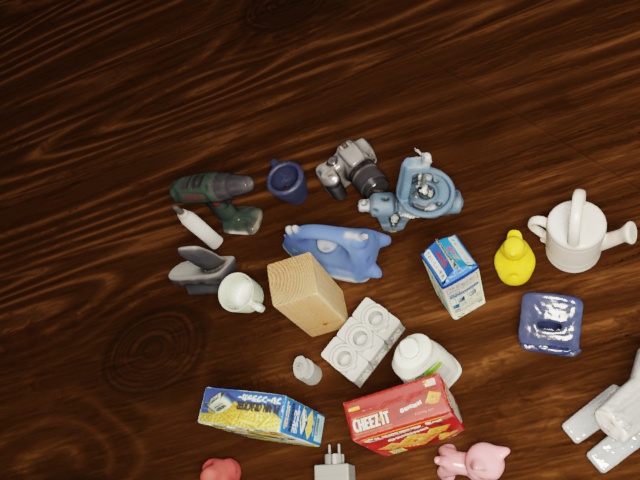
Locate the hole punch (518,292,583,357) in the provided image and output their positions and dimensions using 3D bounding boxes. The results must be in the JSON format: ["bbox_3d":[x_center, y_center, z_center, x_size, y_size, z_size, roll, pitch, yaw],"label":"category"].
[{"bbox_3d":[0.415,0.152,1.030,0.108,0.091,0.101,4,67,22],"label":"hole punch"}]

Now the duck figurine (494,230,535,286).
[{"bbox_3d":[0.375,0.031,1.107,0.077,0.086,0.104,1,66,21],"label":"duck figurine"}]

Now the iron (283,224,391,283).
[{"bbox_3d":[0.011,0.004,1.220,0.257,0.142,0.119,8,68,23],"label":"iron"}]

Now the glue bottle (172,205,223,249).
[{"bbox_3d":[-0.294,-0.039,1.334,0.078,0.173,0.037,33,80,30],"label":"glue bottle"}]

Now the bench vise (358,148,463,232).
[{"bbox_3d":[0.178,-0.090,1.159,0.207,0.220,0.121,-26,59,6],"label":"bench vise"}]

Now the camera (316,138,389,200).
[{"bbox_3d":[0.079,-0.148,1.294,0.143,0.101,0.136,-36,59,0],"label":"camera"}]

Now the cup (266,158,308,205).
[{"bbox_3d":[-0.074,-0.133,1.346,0.091,0.095,0.117,-36,59,1],"label":"cup"}]

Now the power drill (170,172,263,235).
[{"bbox_3d":[-0.216,-0.089,1.309,0.229,0.209,0.075,3,66,21],"label":"power drill"}]

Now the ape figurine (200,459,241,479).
[{"bbox_3d":[-0.199,0.455,1.105,0.076,0.092,0.077,-27,59,6],"label":"ape figurine"}]

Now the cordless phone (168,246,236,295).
[{"bbox_3d":[-0.284,0.051,1.279,0.147,0.185,0.094,-8,63,16],"label":"cordless phone"}]

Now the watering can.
[{"bbox_3d":[0.471,-0.023,1.035,0.172,0.194,0.101,-10,62,16],"label":"watering can"}]

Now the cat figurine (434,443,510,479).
[{"bbox_3d":[0.255,0.375,0.964,0.127,0.118,0.067,-3,64,19],"label":"cat figurine"}]

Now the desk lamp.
[{"bbox_3d":[0.490,0.255,0.880,0.203,0.214,0.117,-38,58,-1],"label":"desk lamp"}]
